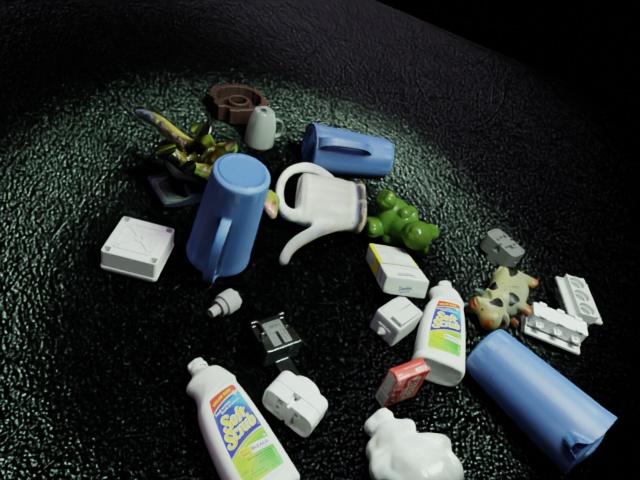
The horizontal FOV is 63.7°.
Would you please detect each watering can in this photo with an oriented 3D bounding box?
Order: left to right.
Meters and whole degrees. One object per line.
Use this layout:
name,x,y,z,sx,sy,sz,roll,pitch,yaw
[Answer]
watering can,0.004,-0.060,1.197,0.224,0.101,0.356,8,44,-9

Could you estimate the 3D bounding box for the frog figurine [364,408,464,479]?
frog figurine,0.138,0.330,0.790,0.138,0.120,0.163,-15,59,-8

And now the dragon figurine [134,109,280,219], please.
dragon figurine,-0.242,-0.174,1.191,0.415,0.122,0.239,37,-2,31
